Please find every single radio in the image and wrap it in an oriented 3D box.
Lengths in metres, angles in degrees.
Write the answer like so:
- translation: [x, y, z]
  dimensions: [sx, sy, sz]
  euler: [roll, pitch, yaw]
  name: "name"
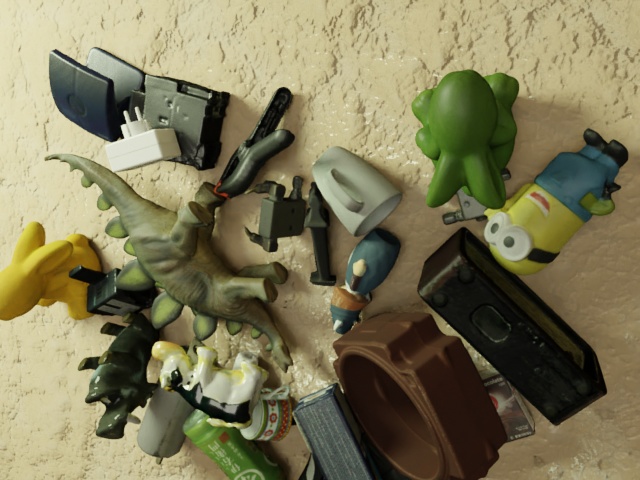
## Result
- translation: [0.222, 0.096, 0.634]
  dimensions: [0.229, 0.131, 0.073]
  euler: [43, 112, 5]
  name: "radio"

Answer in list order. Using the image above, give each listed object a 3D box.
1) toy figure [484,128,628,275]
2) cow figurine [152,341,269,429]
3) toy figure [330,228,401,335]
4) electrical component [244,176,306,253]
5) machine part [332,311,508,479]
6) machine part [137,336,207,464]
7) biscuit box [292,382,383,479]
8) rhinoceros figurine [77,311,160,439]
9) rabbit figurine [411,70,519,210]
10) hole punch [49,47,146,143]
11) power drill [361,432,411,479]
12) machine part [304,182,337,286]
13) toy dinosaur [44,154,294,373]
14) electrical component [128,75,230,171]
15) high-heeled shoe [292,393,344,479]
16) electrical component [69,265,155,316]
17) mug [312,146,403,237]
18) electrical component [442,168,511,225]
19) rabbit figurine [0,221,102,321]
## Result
- translation: [0.271, -0.035, 0.616]
  dimensions: [0.089, 0.082, 0.180]
  euler: [36, 106, -18]
  name: "toy figure"
- translation: [-0.165, 0.201, 0.753]
  dimensions: [0.167, 0.068, 0.098]
  euler: [14, 72, 7]
  name: "cow figurine"
- translation: [0.054, 0.058, 0.719]
  dimensions: [0.064, 0.058, 0.154]
  euler: [16, 114, -29]
  name: "toy figure"
- translation: [-0.062, -0.036, 0.733]
  dimensions: [0.045, 0.078, 0.102]
  euler: [20, 115, 39]
  name: "electrical component"
- translation: [0.110, 0.194, 0.661]
  dimensions: [0.201, 0.087, 0.201]
  euler: [63, 153, -4]
  name: "machine part"
- translation: [-0.230, 0.255, 0.850]
  dimensions: [0.079, 0.079, 0.243]
  euler: [27, 110, 11]
  name: "machine part"
- translation: [0.037, 0.296, 0.708]
  dimensions: [0.063, 0.059, 0.202]
  euler: [-25, 88, 7]
  name: "biscuit box"
- translation: [-0.294, 0.199, 0.801]
  dimensions: [0.073, 0.190, 0.112]
  euler: [-25, 128, 24]
  name: "rhinoceros figurine"
- translation: [0.148, -0.112, 0.577]
  dimensions: [0.121, 0.170, 0.159]
  euler: [2, 86, 20]
  name: "rabbit figurine"
- translation: [-0.327, -0.208, 0.776]
  dimensions: [0.142, 0.092, 0.115]
  euler: [28, 113, 7]
  name: "hole punch"
- translation: [0.113, 0.404, 0.774]
  dimensions: [0.232, 0.086, 0.207]
  euler: [32, 102, 6]
  name: "power drill"
- translation: [-0.001, -0.002, 0.723]
  dimensions: [0.039, 0.084, 0.138]
  euler: [-8, 113, -4]
  name: "machine part"
- translation: [-0.208, 0.016, 0.774]
  dimensions: [0.198, 0.105, 0.471]
  euler: [-42, 88, 22]
  name: "toy dinosaur"
- translation: [-0.205, -0.168, 0.758]
  dimensions: [0.134, 0.058, 0.114]
  euler: [16, 105, 14]
  name: "electrical component"
- translation: [0.024, 0.343, 0.776]
  dimensions: [0.145, 0.086, 0.248]
  euler: [-18, 87, 26]
  name: "high-heeled shoe"
- translation: [-0.321, 0.079, 0.820]
  dimensions: [0.075, 0.119, 0.048]
  euler: [-28, 56, 20]
  name: "electrical component"
- translation: [0.035, -0.066, 0.679]
  dimensions: [0.107, 0.109, 0.081]
  euler: [49, 117, 17]
  name: "mug"
- translation: [0.194, -0.055, 0.669]
  dimensions: [0.094, 0.021, 0.063]
  euler: [-17, 96, 20]
  name: "electrical component"
- translation: [-0.419, 0.061, 0.819]
  dimensions: [0.122, 0.173, 0.162]
  euler: [29, 114, 14]
  name: "rabbit figurine"
